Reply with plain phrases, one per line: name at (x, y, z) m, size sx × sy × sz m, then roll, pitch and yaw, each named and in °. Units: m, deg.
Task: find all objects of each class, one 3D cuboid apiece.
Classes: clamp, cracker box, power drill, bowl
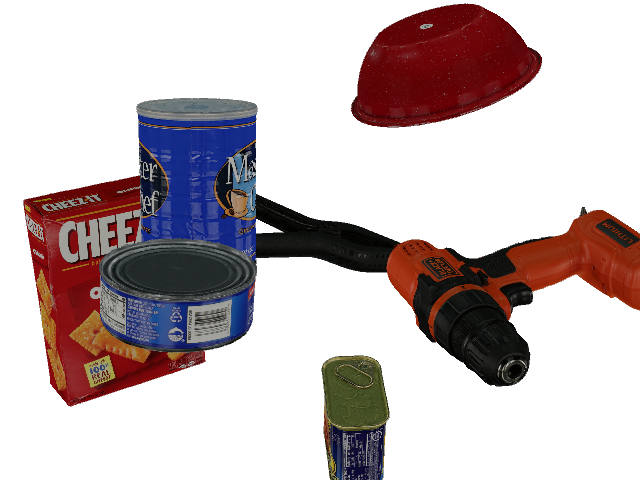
clamp at (0.000, 0.002, 1.181) m, size 0.210 × 0.036 × 0.164 m, roll 16°, pitch 20°, yaw -5°
cracker box at (-0.212, 0.049, 1.128) m, size 0.163 × 0.214 × 0.072 m, roll -15°, pitch 25°, yaw -29°
power drill at (0.162, 0.037, 0.800) m, size 0.187 × 0.057 × 0.184 m, roll -10°, pitch 28°, yaw -16°
bowl at (0.095, -0.151, 0.873) m, size 0.162 × 0.055 × 0.162 m, roll -16°, pitch 25°, yaw 7°

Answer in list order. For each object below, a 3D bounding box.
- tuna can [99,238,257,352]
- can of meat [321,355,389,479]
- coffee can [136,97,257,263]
tuna can at (-0.078, 0.029, 0.587) m, size 0.086 × 0.034 × 0.086 m, roll 4°, pitch 20°, yaw -2°
can of meat at (0.031, 0.173, 1.012) m, size 0.057 × 0.084 × 0.102 m, roll -2°, pitch 32°, yaw -4°
coffee can at (-0.106, -0.048, 0.926) m, size 0.103 × 0.140 × 0.103 m, roll 1°, pitch 14°, yaw 0°
